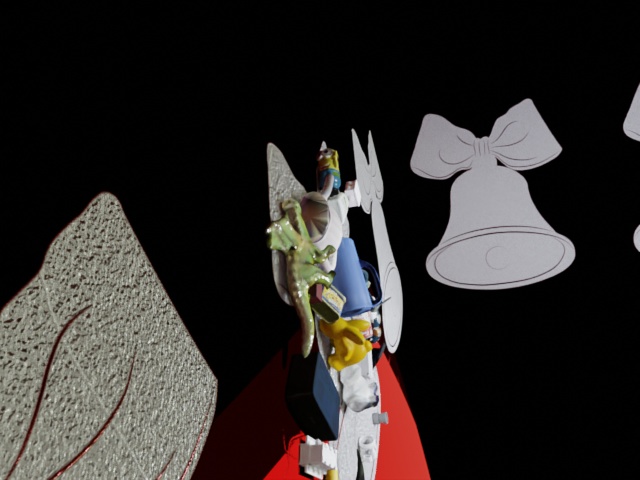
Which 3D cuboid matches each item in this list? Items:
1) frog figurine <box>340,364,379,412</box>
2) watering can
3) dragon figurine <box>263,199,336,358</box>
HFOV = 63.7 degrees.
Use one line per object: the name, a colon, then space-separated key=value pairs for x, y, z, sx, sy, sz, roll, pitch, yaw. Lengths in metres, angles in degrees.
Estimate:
frog figurine: x=0.104 y=0.466 z=1.655 sx=0.159 sy=0.120 sz=0.140 roll=41 pitch=35 yaw=-7
watering can: x=0.005 y=-0.078 z=1.541 sx=0.221 sy=0.104 sz=0.354 roll=49 pitch=36 yaw=-62
dragon figurine: x=-0.070 y=0.055 z=1.268 sx=0.239 sy=0.121 sz=0.421 roll=47 pitch=31 yaw=-34
